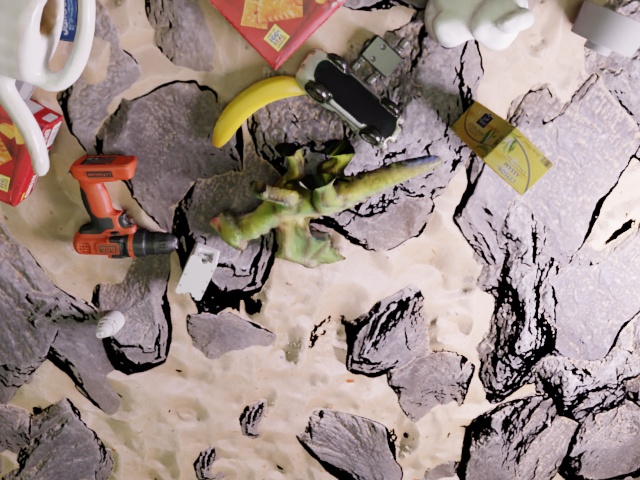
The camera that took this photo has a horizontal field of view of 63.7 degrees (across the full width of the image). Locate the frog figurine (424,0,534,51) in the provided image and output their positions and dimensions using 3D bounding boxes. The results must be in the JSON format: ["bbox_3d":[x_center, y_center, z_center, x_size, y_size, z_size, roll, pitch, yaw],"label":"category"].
[{"bbox_3d":[0.226,-0.331,0.744,0.137,0.162,0.121,-26,115,9],"label":"frog figurine"}]

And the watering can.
[{"bbox_3d":[-0.434,-0.265,0.699,0.224,0.106,0.342,23,116,-10],"label":"watering can"}]

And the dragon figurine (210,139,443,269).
[{"bbox_3d":[0.003,-0.047,0.925,0.410,0.125,0.237,-1,134,-1],"label":"dragon figurine"}]
